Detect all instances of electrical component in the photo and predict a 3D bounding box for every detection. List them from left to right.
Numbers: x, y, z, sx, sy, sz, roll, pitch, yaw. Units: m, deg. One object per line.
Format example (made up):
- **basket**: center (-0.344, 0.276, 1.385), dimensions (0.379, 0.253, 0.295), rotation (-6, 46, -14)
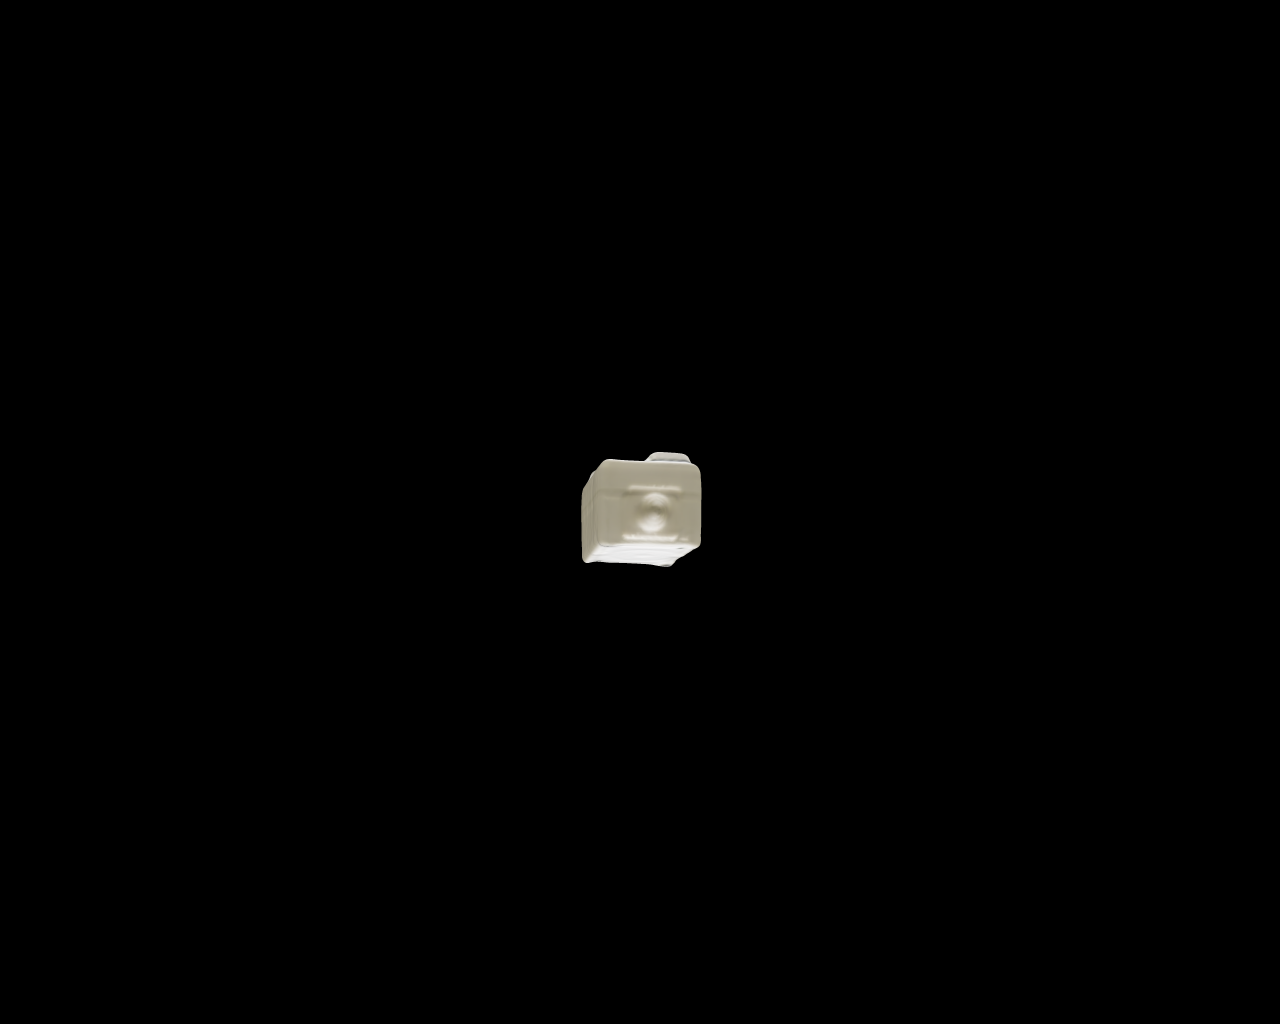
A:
- **electrical component**: center (0.001, -0.003, 0.650), dimensions (0.062, 0.061, 0.096), rotation (2, -12, -11)
